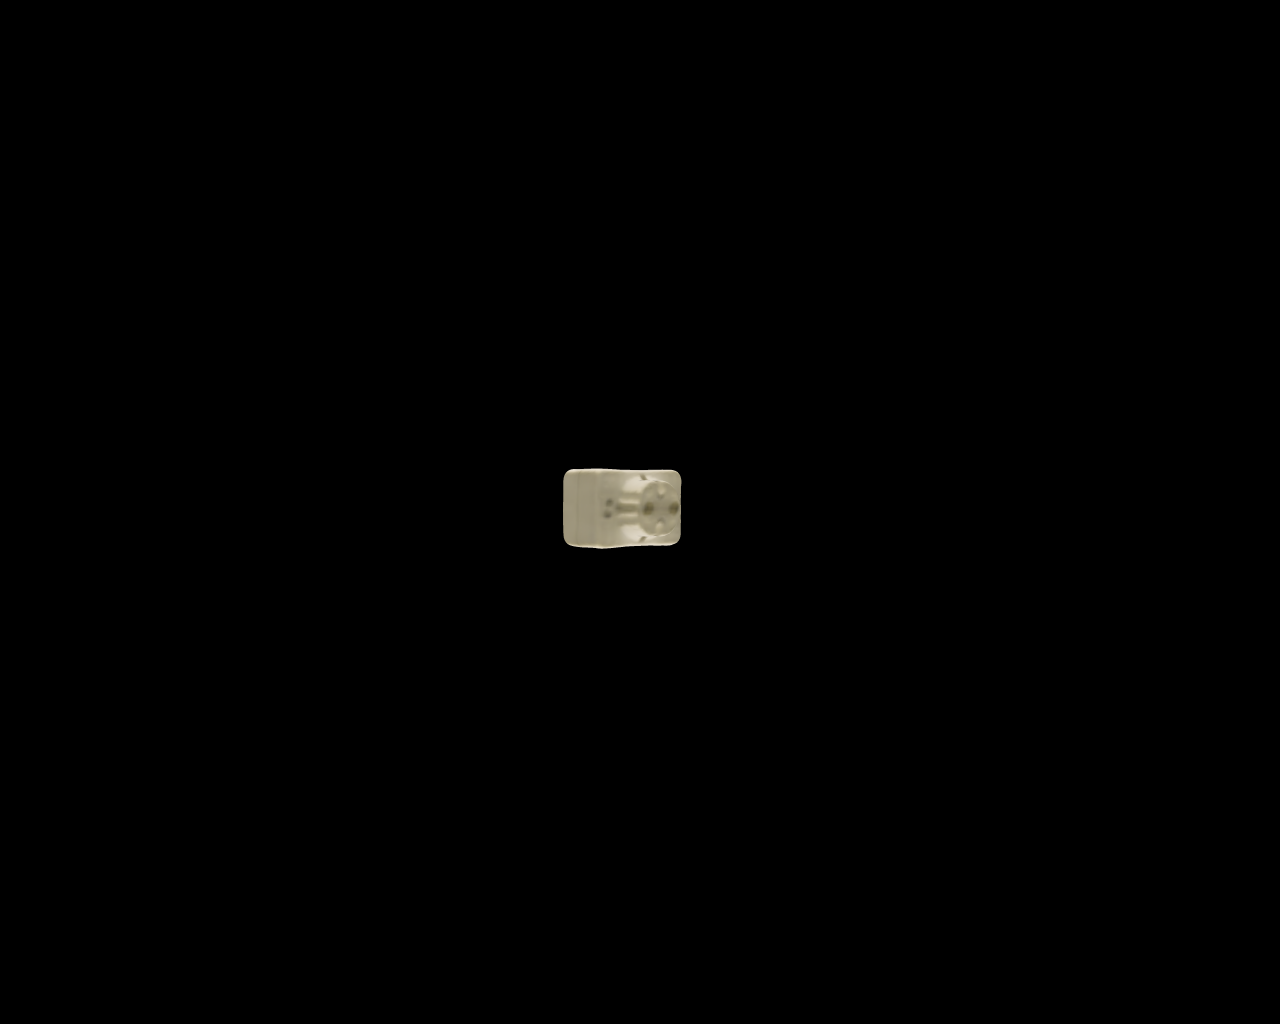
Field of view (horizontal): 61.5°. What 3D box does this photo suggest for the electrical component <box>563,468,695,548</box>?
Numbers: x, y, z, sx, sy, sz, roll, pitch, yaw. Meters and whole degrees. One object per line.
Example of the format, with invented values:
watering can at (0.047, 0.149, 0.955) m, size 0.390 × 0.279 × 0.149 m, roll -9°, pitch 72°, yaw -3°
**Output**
electrical component at (0.001, -0.003, 0.650) m, size 0.066 × 0.047 × 0.076 m, roll 0°, pitch 0°, yaw -37°
